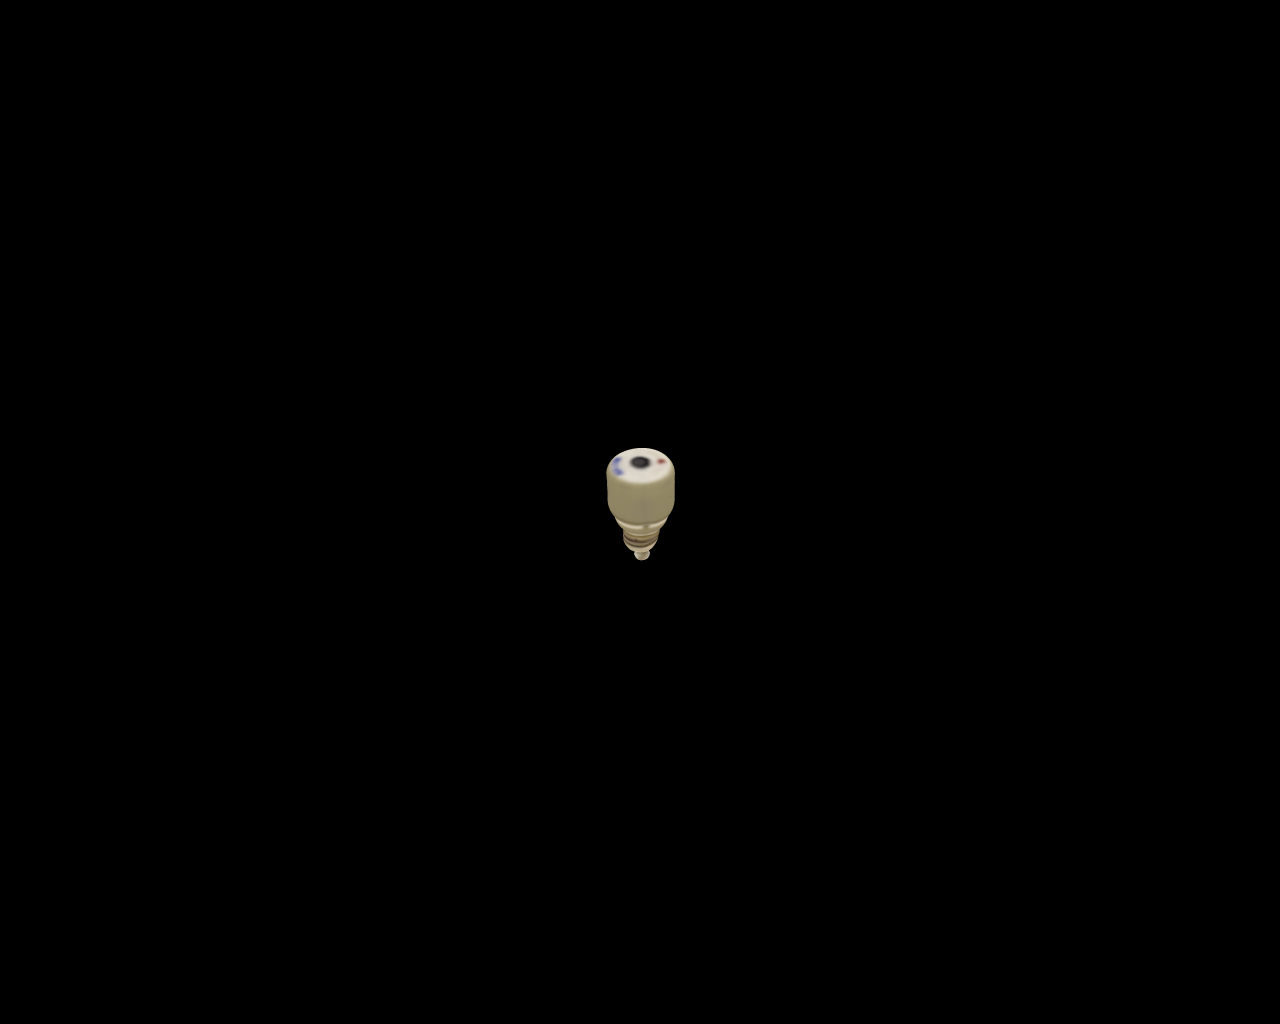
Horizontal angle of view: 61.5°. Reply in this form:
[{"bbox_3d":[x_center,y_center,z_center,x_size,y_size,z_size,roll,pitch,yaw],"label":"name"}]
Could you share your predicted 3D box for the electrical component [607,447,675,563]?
[{"bbox_3d":[0.001,-0.003,0.650,0.040,0.078,0.040,0,38,0],"label":"electrical component"}]
